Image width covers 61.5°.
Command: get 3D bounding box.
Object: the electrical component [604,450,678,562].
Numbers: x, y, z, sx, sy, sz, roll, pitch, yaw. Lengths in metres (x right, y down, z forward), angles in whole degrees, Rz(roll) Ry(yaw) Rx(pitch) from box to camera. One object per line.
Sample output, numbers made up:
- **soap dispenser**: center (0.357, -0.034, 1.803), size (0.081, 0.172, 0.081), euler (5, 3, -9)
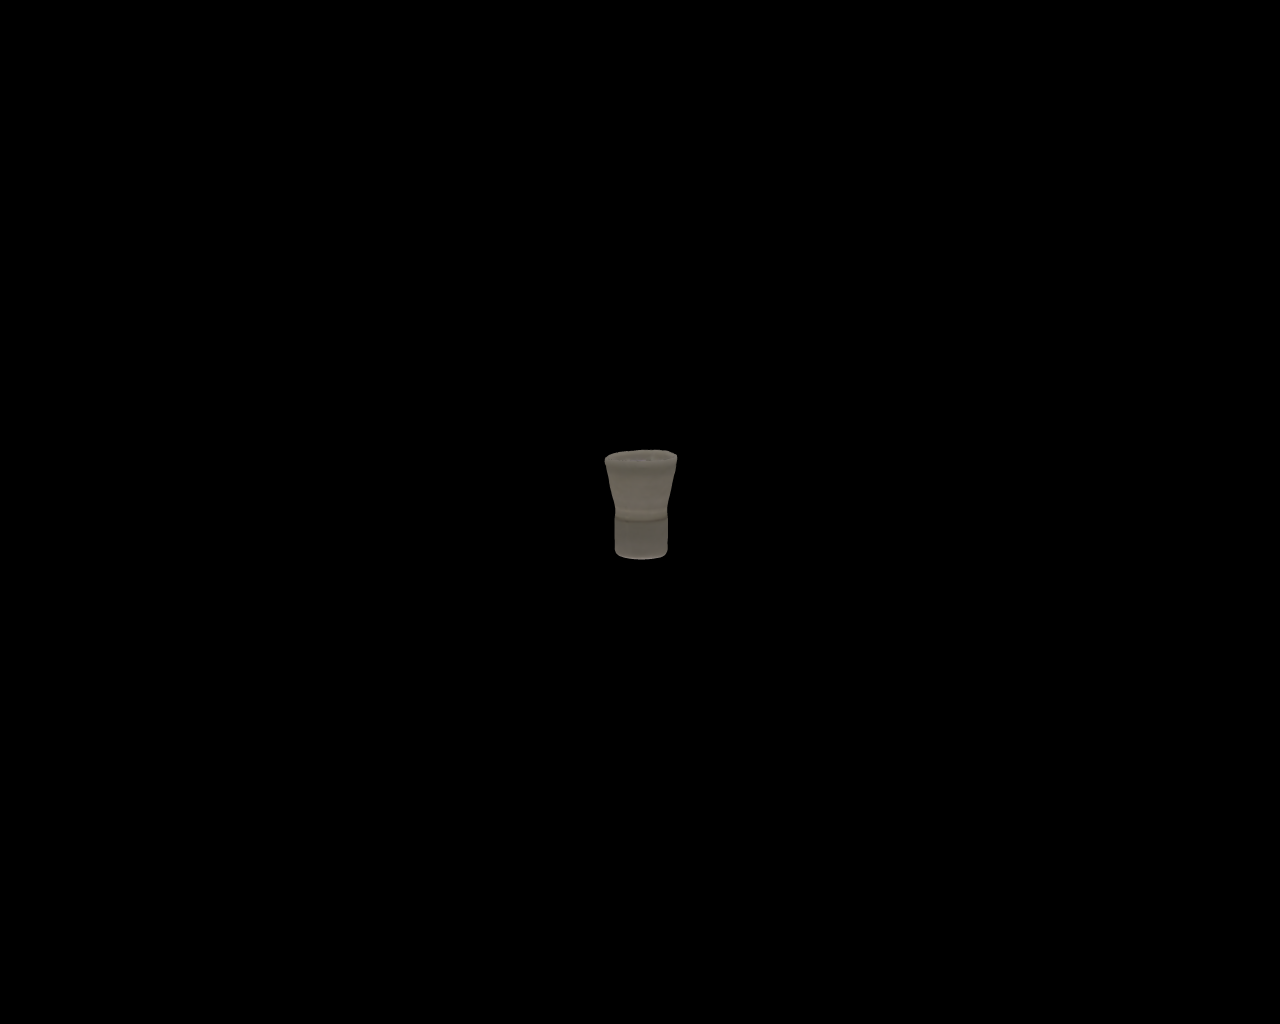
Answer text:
- **electrical component**: center (0.001, -0.003, 0.650), size (0.044, 0.065, 0.044), euler (0, 11, 0)
